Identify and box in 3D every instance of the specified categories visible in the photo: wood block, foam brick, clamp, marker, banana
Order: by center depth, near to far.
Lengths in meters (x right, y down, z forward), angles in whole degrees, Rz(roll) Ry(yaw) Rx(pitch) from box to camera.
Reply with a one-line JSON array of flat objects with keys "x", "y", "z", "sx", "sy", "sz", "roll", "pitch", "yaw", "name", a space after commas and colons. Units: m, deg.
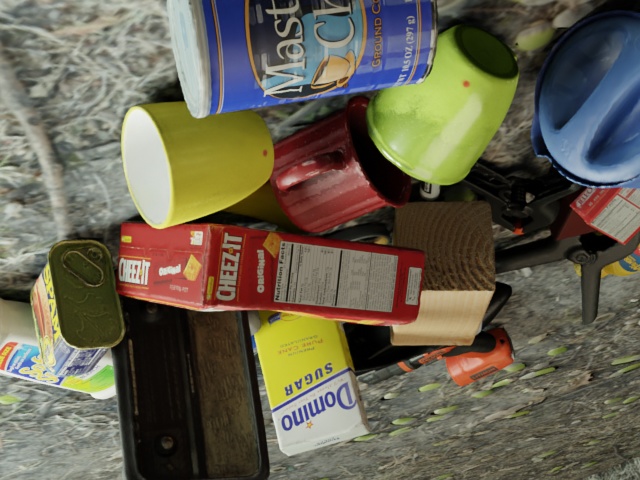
[{"x": -0.059, "y": -0.030, "z": 0.914, "sx": 0.070, "sy": 0.037, "sz": 0.197, "roll": -29, "pitch": 153, "yaw": 25, "name": "banana"}, {"x": 0.101, "y": -0.069, "z": 0.949, "sx": 0.020, "sy": 0.020, "sz": 0.121, "roll": -14, "pitch": 156, "yaw": -4, "name": "marker"}, {"x": 0.197, "y": -0.042, "z": 1.011, "sx": 0.120, "sy": 0.039, "sz": 0.171, "roll": 11, "pitch": 169, "yaw": 24, "name": "clamp"}, {"x": 0.257, "y": -0.042, "z": 1.064, "sx": 0.051, "sy": 0.053, "sz": 0.078, "roll": -13, "pitch": 156, "yaw": -6, "name": "foam brick"}, {"x": 0.118, "y": 0.039, "z": 1.074, "sx": 0.091, "sy": 0.090, "sz": 0.206, "roll": -1, "pitch": 161, "yaw": 2, "name": "wood block"}, {"x": 0.275, "y": 0.008, "z": 1.172, "sx": 0.164, "sy": 0.036, "sz": 0.210, "roll": 18, "pitch": 136, "yaw": -9, "name": "clamp"}]

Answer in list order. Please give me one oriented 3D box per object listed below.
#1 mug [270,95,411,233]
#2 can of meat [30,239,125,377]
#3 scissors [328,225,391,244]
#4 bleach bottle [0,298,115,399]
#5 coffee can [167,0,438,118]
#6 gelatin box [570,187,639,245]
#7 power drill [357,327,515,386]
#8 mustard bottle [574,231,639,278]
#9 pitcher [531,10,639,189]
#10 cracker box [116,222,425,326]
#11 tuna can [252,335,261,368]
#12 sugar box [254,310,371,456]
[{"x": 0.008, "y": -0.054, "z": 0.831, "sx": 0.082, "sy": 0.093, "sz": 0.117, "roll": -23, "pitch": 178, "yaw": 28, "name": "mug"}, {"x": -0.217, "y": 0.063, "z": 0.945, "sx": 0.057, "sy": 0.102, "sz": 0.084, "roll": -3, "pitch": 156, "yaw": -30, "name": "can of meat"}, {"x": -0.007, "y": 0.001, "z": 1.044, "sx": 0.096, "sy": 0.016, "sz": 0.201, "roll": -31, "pitch": 152, "yaw": 28, "name": "scissors"}, {"x": -0.283, "y": 0.100, "z": 1.038, "sx": 0.103, "sy": 0.068, "sz": 0.250, "roll": -30, "pitch": 150, "yaw": 30, "name": "bleach bottle"}, {"x": -0.014, "y": -0.133, "z": 0.632, "sx": 0.140, "sy": 0.103, "sz": 0.103, "roll": -10, "pitch": 156, "yaw": -13, "name": "coffee can"}, {"x": 0.283, "y": -0.040, "z": 0.994, "sx": 0.089, "sy": 0.030, "sz": 0.073, "roll": 21, "pitch": 116, "yaw": -48, "name": "gelatin box"}, {"x": 0.162, "y": 0.155, "z": 1.436, "sx": 0.185, "sy": 0.057, "sz": 0.187, "roll": -30, "pitch": 153, "yaw": 30, "name": "power drill"}, {"x": 0.374, "y": -0.006, "z": 1.208, "sx": 0.192, "sy": 0.058, "sz": 0.096, "roll": -30, "pitch": 147, "yaw": 31, "name": "mustard bottle"}, {"x": 0.303, "y": -0.104, "z": 0.865, "sx": 0.242, "sy": 0.149, "sz": 0.145, "roll": 3, "pitch": 111, "yaw": -43, "name": "pitcher"}, {"x": -0.044, "y": 0.030, "z": 0.915, "sx": 0.213, "sy": 0.072, "sz": 0.164, "roll": 7, "pitch": 177, "yaw": -34, "name": "cracker box"}, {"x": -0.054, "y": 0.120, "z": 1.256, "sx": 0.086, "sy": 0.034, "sz": 0.086, "roll": -13, "pitch": 157, "yaw": -6, "name": "tuna can"}, {"x": -0.014, "y": 0.127, "z": 1.115, "sx": 0.093, "sy": 0.176, "sz": 0.048, "roll": -18, "pitch": 156, "yaw": 5, "name": "sugar box"}]
